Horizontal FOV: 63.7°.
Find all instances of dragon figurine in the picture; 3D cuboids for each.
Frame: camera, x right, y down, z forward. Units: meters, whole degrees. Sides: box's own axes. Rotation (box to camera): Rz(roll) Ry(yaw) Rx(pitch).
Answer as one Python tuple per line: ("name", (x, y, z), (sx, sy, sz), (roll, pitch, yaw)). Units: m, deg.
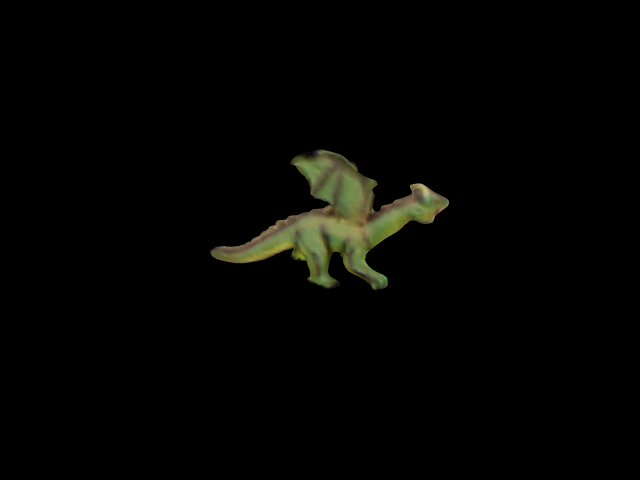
("dragon figurine", (0.003, -0.043, 0.850), (0.410, 0.237, 0.125), (3, 33, 5))
